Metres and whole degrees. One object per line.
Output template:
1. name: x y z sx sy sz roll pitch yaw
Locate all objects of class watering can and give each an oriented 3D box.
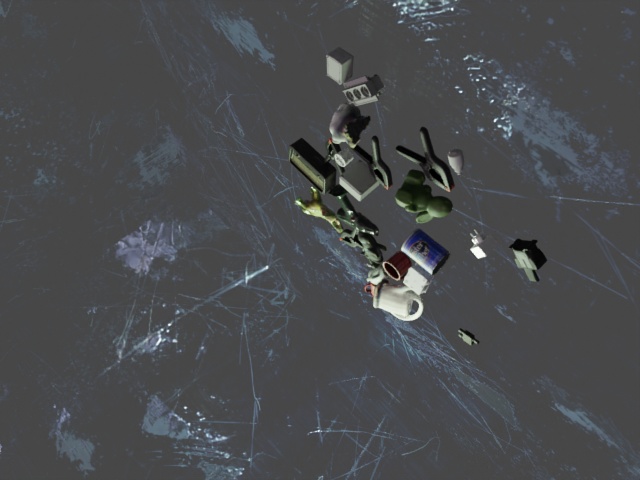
1. watering can: 0.339 0.233 2.197 0.225 0.106 0.339 14 142 14

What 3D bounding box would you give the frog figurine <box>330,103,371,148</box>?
1. frog figurine: 0.072 -0.388 1.701 0.162 0.123 0.135 41 126 48

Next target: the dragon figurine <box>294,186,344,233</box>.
1. dragon figurine: 0.007 -0.117 2.330 0.243 0.122 0.408 48 178 3
